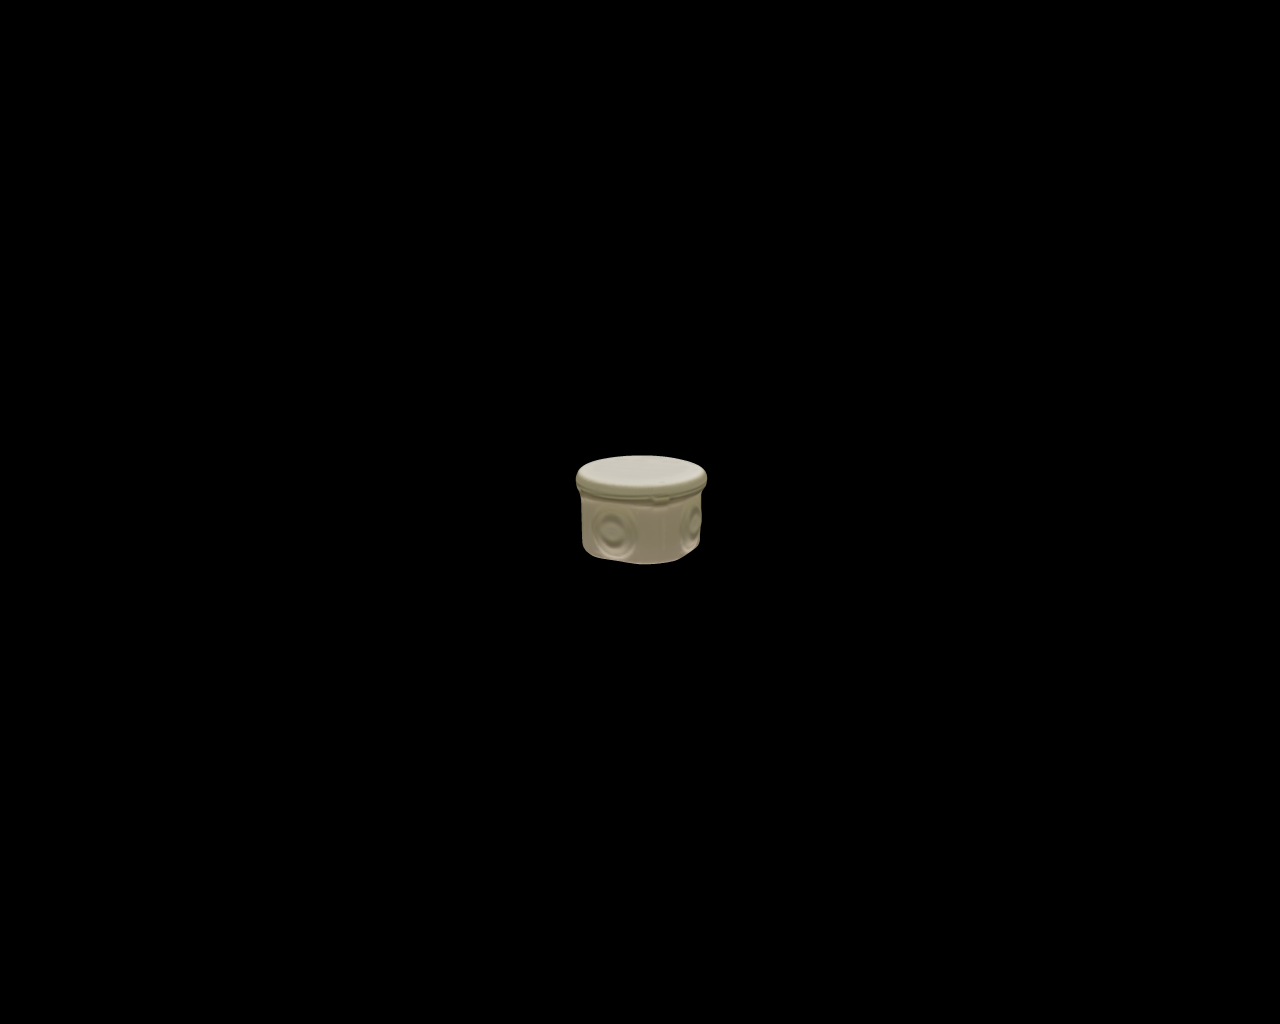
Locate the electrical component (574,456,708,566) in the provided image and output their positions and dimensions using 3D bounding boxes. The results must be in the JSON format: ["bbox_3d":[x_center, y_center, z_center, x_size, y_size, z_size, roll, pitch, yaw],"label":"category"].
[{"bbox_3d":[0.001,-0.003,0.650,0.080,0.051,0.080,0,16,0],"label":"electrical component"}]
